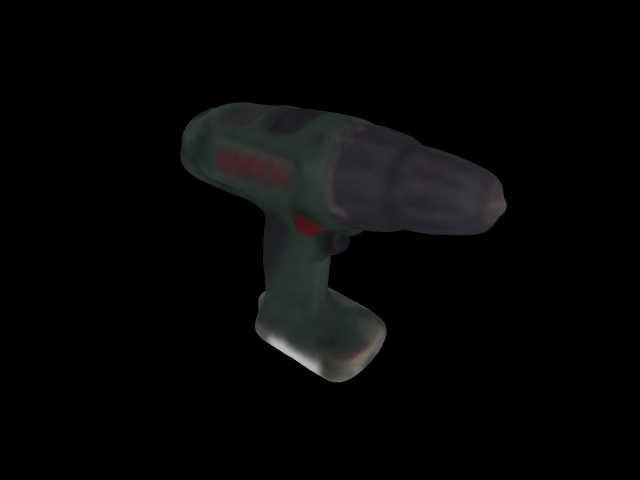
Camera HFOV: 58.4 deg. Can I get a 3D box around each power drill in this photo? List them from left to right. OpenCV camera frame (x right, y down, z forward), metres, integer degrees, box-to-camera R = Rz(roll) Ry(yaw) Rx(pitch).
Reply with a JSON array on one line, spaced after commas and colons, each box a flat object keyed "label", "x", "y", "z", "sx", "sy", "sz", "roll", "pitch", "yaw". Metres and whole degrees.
[{"label": "power drill", "x": 0.004, "y": 0.001, "z": 0.400, "sx": 0.228, "sy": 0.208, "sz": 0.076, "roll": 26, "pitch": 50, "yaw": 25}]
